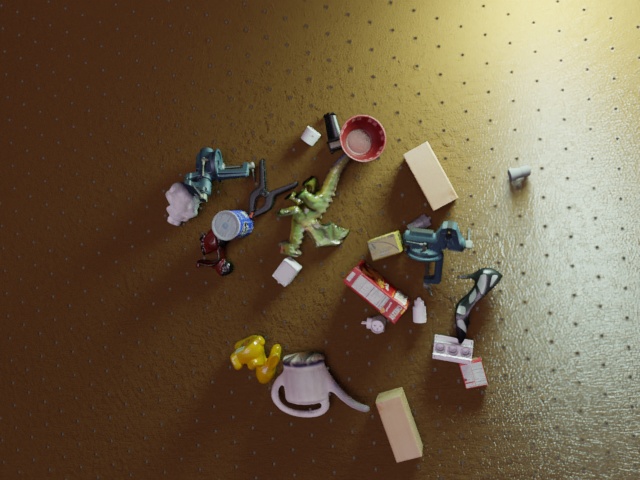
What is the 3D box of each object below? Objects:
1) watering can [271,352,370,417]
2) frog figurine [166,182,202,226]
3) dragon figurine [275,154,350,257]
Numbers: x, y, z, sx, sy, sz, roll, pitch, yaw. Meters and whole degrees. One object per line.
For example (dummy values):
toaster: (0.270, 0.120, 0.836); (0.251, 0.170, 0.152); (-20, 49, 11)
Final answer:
watering can: (-0.008, 0.499, 1.782); (0.347, 0.104, 0.224); (-5, 90, 14)
frog figurine: (-0.509, -0.129, 1.877); (0.136, 0.123, 0.159); (44, 90, -12)
dragon figurine: (0.005, -0.090, 1.785); (0.408, 0.124, 0.241); (-37, 102, 9)
